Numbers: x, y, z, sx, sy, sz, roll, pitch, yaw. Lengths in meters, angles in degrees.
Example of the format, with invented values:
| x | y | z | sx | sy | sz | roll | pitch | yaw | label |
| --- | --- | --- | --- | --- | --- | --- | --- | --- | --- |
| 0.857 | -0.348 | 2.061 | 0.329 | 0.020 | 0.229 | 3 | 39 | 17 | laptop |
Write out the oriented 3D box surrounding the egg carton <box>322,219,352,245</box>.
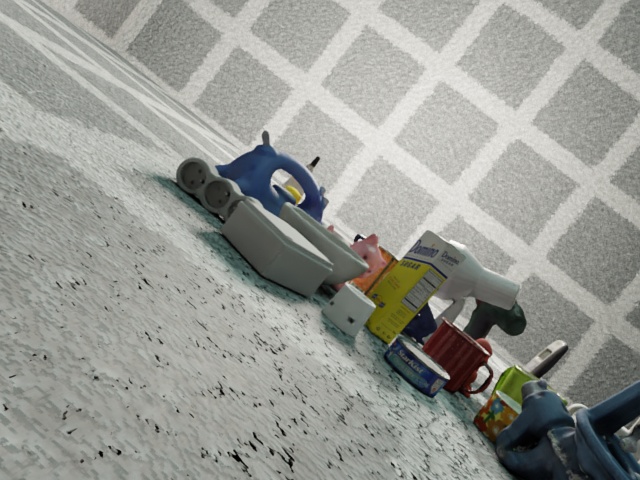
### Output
| x | y | z | sx | sy | sz | roll | pitch | yaw | label |
| --- | --- | --- | --- | --- | --- | --- | --- | --- | --- |
| 0.011 | 0.004 | 1.218 | 0.107 | 0.069 | 0.150 | 37 | 5 | -10 | egg carton |

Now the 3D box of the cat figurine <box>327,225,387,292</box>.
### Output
| x | y | z | sx | sy | sz | roll | pitch | yaw | label |
| --- | --- | --- | --- | --- | --- | --- | --- | --- | --- |
| 0.050 | 0.028 | 0.986 | 0.128 | 0.117 | 0.067 | 38 | 4 | -2 | cat figurine |

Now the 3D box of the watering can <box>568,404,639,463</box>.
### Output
| x | y | z | sx | sy | sz | roll | pitch | yaw | label |
| --- | --- | --- | --- | --- | --- | --- | --- | --- | --- |
| 0.487 | 0.326 | 0.943 | 0.173 | 0.194 | 0.100 | 36 | 5 | -21 | watering can |

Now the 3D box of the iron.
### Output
| x | y | z | sx | sy | sz | roll | pitch | yaw | label |
| --- | --- | --- | --- | --- | --- | --- | --- | --- | --- |
| -0.060 | -0.076 | 1.014 | 0.259 | 0.141 | 0.118 | 34 | 6 | -41 | iron |

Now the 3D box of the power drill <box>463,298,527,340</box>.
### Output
| x | y | z | sx | sy | sz | roll | pitch | yaw | label |
| --- | --- | --- | --- | --- | --- | --- | --- | --- | --- |
| 0.354 | 0.176 | 1.297 | 0.076 | 0.208 | 0.229 | 36 | 5 | -26 | power drill |

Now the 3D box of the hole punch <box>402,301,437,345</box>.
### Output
| x | y | z | sx | sy | sz | roll | pitch | yaw | label |
| --- | --- | --- | --- | --- | --- | --- | --- | --- | --- |
| 0.176 | 0.132 | 1.103 | 0.101 | 0.091 | 0.108 | 35 | 5 | -30 | hole punch |

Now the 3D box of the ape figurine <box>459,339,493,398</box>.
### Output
| x | y | z | sx | sy | sz | roll | pitch | yaw | label |
| --- | --- | --- | --- | --- | --- | --- | --- | --- | --- |
| 0.251 | 0.205 | 0.956 | 0.076 | 0.092 | 0.078 | 41 | 6 | 36 | ape figurine |

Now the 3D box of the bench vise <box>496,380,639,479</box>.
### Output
| x | y | z | sx | sy | sz | roll | pitch | yaw | label |
| --- | --- | --- | --- | --- | --- | --- | --- | --- | --- |
| 0.306 | 0.201 | 0.628 | 0.122 | 0.219 | 0.206 | 33 | 6 | -45 | bench vise |

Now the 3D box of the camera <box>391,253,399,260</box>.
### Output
| x | y | z | sx | sy | sz | roll | pitch | yaw | label |
| --- | --- | --- | --- | --- | --- | --- | --- | --- | --- |
| 0.141 | 0.078 | 1.297 | 0.143 | 0.100 | 0.136 | 37 | 5 | -18 | camera |

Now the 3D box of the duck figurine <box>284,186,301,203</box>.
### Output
| x | y | z | sx | sy | sz | roll | pitch | yaw | label |
| --- | --- | --- | --- | --- | --- | --- | --- | --- | --- |
| -0.072 | -0.068 | 1.181 | 0.104 | 0.086 | 0.078 | 40 | 5 | 19 | duck figurine |

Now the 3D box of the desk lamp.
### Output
| x | y | z | sx | sy | sz | roll | pitch | yaw | label |
| --- | --- | --- | --- | --- | --- | --- | --- | --- | --- |
| 0.288 | 0.135 | 1.167 | 0.203 | 0.213 | 0.118 | 39 | 5 | 13 | desk lamp |

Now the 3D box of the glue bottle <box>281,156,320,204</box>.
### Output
| x | y | z | sx | sy | sz | roll | pitch | yaw | label |
| --- | --- | --- | --- | --- | --- | --- | --- | --- | --- |
| -0.055 | -0.125 | 1.330 | 0.037 | 0.173 | 0.078 | 40 | 5 | 25 | glue bottle |

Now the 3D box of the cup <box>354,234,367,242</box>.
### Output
| x | y | z | sx | sy | sz | roll | pitch | yaw | label |
| --- | --- | --- | --- | --- | --- | --- | --- | --- | --- |
| 0.115 | 0.049 | 1.415 | 0.118 | 0.095 | 0.091 | 37 | 5 | -12 | cup |

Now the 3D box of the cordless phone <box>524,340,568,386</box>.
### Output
| x | y | z | sx | sy | sz | roll | pitch | yaw | label |
| --- | --- | --- | --- | --- | --- | --- | --- | --- | --- |
| 0.495 | 0.304 | 1.280 | 0.094 | 0.185 | 0.147 | 38 | 5 | -5 | cordless phone |

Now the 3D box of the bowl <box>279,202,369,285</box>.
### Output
| x | y | z | sx | sy | sz | roll | pitch | yaw | label |
| --- | --- | --- | --- | --- | --- | --- | --- | --- | --- |
| -0.009 | 0.019 | 0.891 | 0.167 | 0.074 | 0.167 | 38 | 5 | -3 | bowl |
